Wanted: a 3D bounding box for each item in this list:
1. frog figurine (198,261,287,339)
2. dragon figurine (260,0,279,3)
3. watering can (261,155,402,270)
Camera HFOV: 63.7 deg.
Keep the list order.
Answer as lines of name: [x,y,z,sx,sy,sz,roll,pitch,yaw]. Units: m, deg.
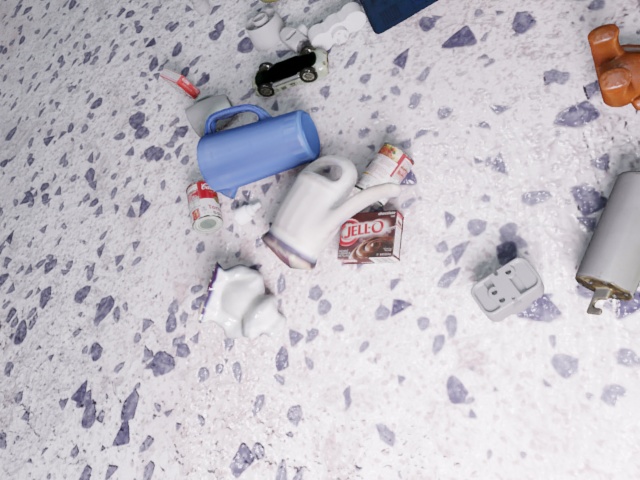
frog figurine: [-0.136,0.122,0.975,0.159,0.120,0.140,19,66,-2]
dragon figurine: [-0.021,-0.681,1.202,0.409,0.240,0.124,-8,69,24]
watering can: [0.003,-0.046,0.912,0.224,0.103,0.351,-60,27,1]
